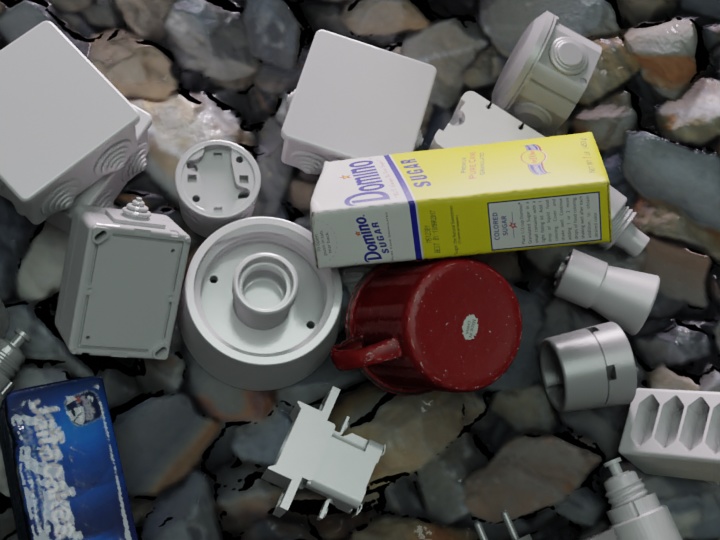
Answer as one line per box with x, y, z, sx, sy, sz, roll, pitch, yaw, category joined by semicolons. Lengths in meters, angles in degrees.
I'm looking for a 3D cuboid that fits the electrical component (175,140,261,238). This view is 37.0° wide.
-0.095;-0.051;0.716;0.055;0.047;0.055;3;70;-8;electrical component

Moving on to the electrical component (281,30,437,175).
-0.003;-0.107;0.750;0.100;0.048;0.099;18;69;-2;electrical component

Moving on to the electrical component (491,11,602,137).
0.131;-0.138;0.766;0.051;0.080;0.080;28;69;-4;electrical component

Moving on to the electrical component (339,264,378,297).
0.000;0.000;0.719;0.035;0.035;0.061;5;72;-7;electrical component

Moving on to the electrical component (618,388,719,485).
0.226;0.115;0.697;0.076;0.083;0.047;38;63;-36;electrical component

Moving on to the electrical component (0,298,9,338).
-0.257;0.029;0.646;0.079;0.077;0.044;-28;77;-17;electrical component

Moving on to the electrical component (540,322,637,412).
0.149;0.065;0.709;0.047;0.055;0.055;-10;72;-8;electrical component

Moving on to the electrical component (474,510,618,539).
0.094;0.185;0.657;0.138;0.052;0.073;-18;74;-15;electrical component

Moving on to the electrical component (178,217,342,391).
-0.062;0.018;0.689;0.108;0.060;0.108;3;70;-8;electrical component

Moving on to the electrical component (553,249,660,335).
0.166;0.012;0.738;0.065;0.044;0.044;23;68;5;electrical component

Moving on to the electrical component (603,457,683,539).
0.177;0.158;0.686;0.040;0.040;0.078;-18;74;-15;electrical component

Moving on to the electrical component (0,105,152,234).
-0.196;-0.078;0.710;0.100;0.048;0.099;29;69;2;electrical component

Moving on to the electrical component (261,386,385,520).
-0.022;0.119;0.670;0.064;0.042;0.081;25;69;-3;electrical component

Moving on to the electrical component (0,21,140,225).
-0.195;-0.088;0.659;0.100;0.048;0.099;-41;81;-20;electrical component

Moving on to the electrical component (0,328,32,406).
-0.231;0.069;0.655;0.040;0.040;0.078;35;69;5;electrical component

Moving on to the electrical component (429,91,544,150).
0.094;-0.072;0.748;0.089;0.055;0.050;33;69;4;electrical component

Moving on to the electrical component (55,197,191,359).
-0.146;0.000;0.660;0.062;0.061;0.096;6;104;-28;electrical component

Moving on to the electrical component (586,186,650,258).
0.173;-0.034;0.754;0.062;0.043;0.043;38;69;5;electrical component
